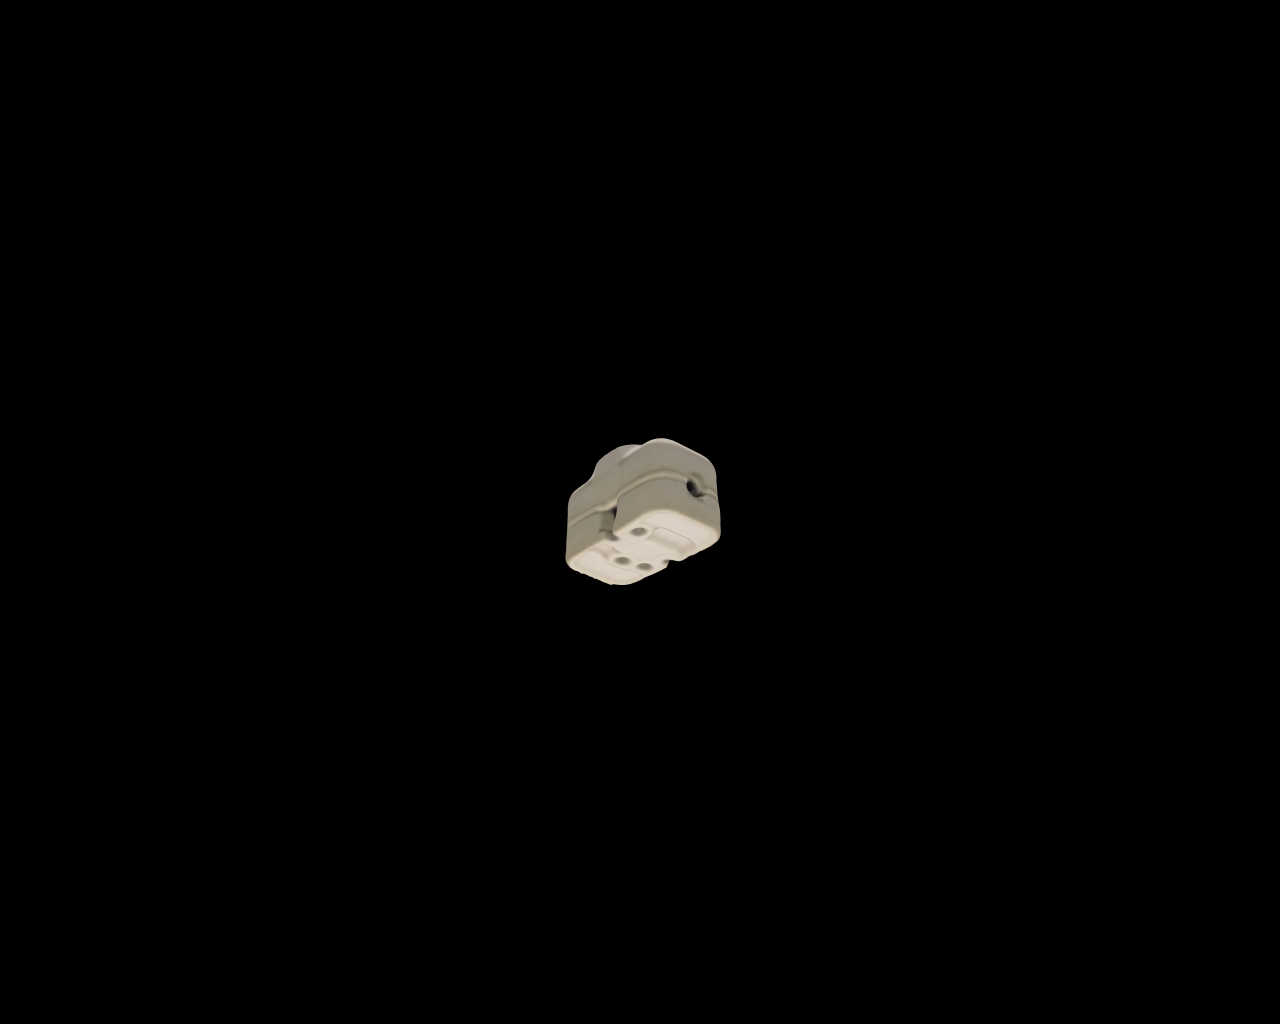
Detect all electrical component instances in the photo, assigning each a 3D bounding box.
[{"bbox_3d":[0.001,-0.003,0.650,0.054,0.059,0.095,24,-38,-34],"label":"electrical component"}]
